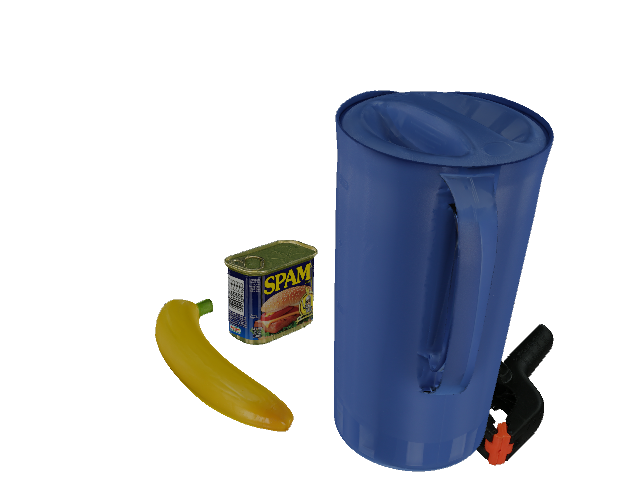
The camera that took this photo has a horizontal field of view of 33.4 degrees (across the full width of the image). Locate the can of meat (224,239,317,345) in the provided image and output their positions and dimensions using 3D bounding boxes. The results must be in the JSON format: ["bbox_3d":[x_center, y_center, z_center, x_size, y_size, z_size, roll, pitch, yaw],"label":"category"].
[{"bbox_3d":[-0.051,0.054,1.125,0.058,0.084,0.101,18,26,40],"label":"can of meat"}]

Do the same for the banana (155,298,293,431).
[{"bbox_3d":[-0.088,0.091,0.846,0.069,0.037,0.198,-9,30,-22],"label":"banana"}]

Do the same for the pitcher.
[{"bbox_3d":[0.070,0.033,0.695,0.145,0.243,0.149,22,33,31],"label":"pitcher"}]

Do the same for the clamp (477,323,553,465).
[{"bbox_3d":[0.144,0.112,0.853,0.120,0.039,0.171,-5,33,-4],"label":"clamp"}]
